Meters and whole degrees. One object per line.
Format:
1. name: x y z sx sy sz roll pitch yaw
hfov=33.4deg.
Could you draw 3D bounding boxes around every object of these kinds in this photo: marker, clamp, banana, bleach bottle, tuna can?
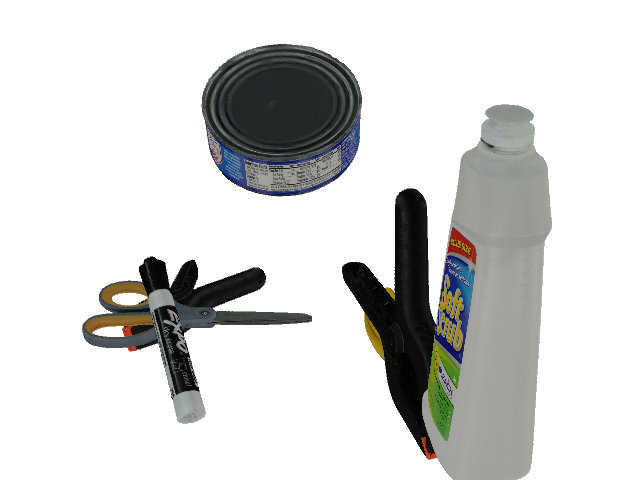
1. marker: -0.100 0.064 0.714 0.020 0.121 0.020 -15 -28 -9
2. clamp: -0.141 0.067 1.161 0.120 0.039 0.171 -6 25 33
3. banana: 0.087 0.107 1.219 0.069 0.037 0.198 6 23 -24
4. bleach bottle: 0.109 0.031 0.687 0.068 0.251 0.102 -3 29 -6
5. tuna can: -0.020 -0.066 0.581 0.086 0.086 0.034 0 -37 2
6. clamp: 0.074 0.072 0.878 0.036 0.210 0.165 -7 -28 -19

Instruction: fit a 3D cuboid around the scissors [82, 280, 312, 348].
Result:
1. scissors: -0.117 0.060 0.975 0.201 0.016 0.096 -8 35 -14
